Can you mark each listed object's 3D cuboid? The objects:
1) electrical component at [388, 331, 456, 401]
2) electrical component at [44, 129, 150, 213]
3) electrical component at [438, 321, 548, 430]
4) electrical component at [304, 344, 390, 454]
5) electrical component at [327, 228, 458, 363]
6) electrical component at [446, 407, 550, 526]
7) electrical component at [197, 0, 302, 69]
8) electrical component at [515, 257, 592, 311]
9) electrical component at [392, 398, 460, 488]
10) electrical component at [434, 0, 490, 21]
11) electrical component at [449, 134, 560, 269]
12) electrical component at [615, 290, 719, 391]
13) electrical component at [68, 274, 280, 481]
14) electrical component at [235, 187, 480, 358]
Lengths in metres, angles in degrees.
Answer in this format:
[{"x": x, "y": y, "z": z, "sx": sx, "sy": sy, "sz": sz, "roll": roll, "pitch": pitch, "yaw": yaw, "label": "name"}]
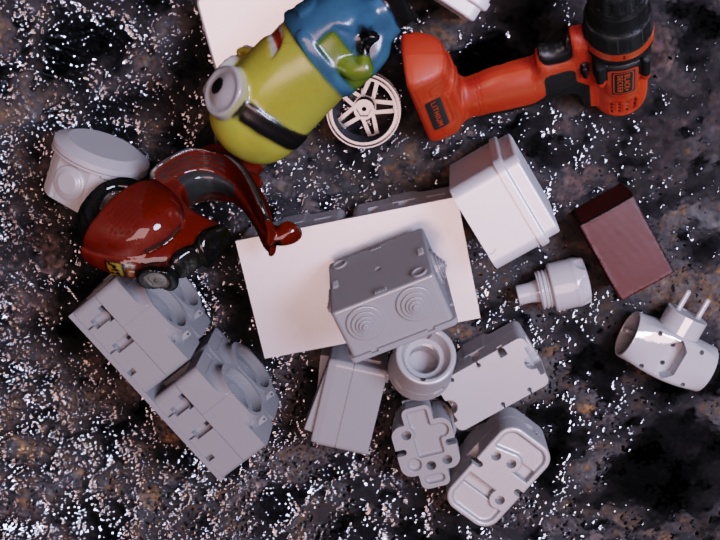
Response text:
[{"x": 0.052, "y": 0.077, "z": 0.894, "sx": 0.055, "sy": 0.047, "sz": 0.055, "roll": 1, "pitch": 70, "yaw": -3, "label": "electrical component"}, {"x": -0.221, "y": -0.082, "z": 0.898, "sx": 0.080, "sy": 0.080, "sz": 0.051, "roll": 22, "pitch": 111, "yaw": -4, "label": "electrical component"}, {"x": 0.113, "y": 0.091, "z": 0.945, "sx": 0.089, "sy": 0.055, "sz": 0.050, "roll": -31, "pitch": 102, "yaw": 10, "label": "electrical component"}, {"x": -0.010, "y": 0.104, "z": 0.950, "sx": 0.061, "sy": 0.061, "sz": 0.096, "roll": 13, "pitch": 106, "yaw": -1, "label": "electrical component"}, {"x": 0.023, "y": 0.017, "z": 0.842, "sx": 0.100, "sy": 0.099, "sz": 0.048, "roll": -22, "pitch": 116, "yaw": 8, "label": "electrical component"}, {"x": 0.122, "y": 0.173, "z": 0.966, "sx": 0.054, "sy": 0.059, "sz": 0.095, "roll": 37, "pitch": 104, "yaw": -8, "label": "electrical component"}, {"x": -0.076, "y": -0.189, "z": 0.877, "sx": 0.100, "sy": 0.048, "sz": 0.099, "roll": -13, "pitch": 105, "yaw": 6, "label": "electrical component"}, {"x": 0.166, "y": 0.015, "z": 0.928, "sx": 0.062, "sy": 0.043, "sz": 0.043, "roll": -13, "pitch": 105, "yaw": 7, "label": "electrical component"}, {"x": 0.058, "y": 0.146, "z": 0.962, "sx": 0.058, "sy": 0.057, "sz": 0.078, "roll": -15, "pitch": 105, "yaw": 6, "label": "electrical component"}, {"x": 0.058, "y": -0.247, "z": 0.841, "sx": 0.113, "sy": 0.078, "sz": 0.057, "roll": 31, "pitch": 102, "yaw": -7, "label": "electrical component"}, {"x": 0.116, "y": -0.059, "z": 0.873, "sx": 0.057, "sy": 0.113, "sz": 0.078, "roll": -30, "pitch": 103, "yaw": 13, "label": "electrical component"}, {"x": 0.275, "y": 0.055, "z": 0.935, "sx": 0.077, "sy": 0.043, "sz": 0.079, "roll": 24, "pitch": 105, "yaw": -5, "label": "electrical component"}, {"x": -0.150, "y": 0.075, "z": 0.925, "sx": 0.060, "sy": 0.105, "sz": 0.186, "roll": -38, "pitch": 101, "yaw": 12, "label": "electrical component"}, {"x": 0.000, "y": 0.000, "z": 0.921, "sx": 0.186, "sy": 0.060, "sz": 0.105, "roll": -11, "pitch": 105, "yaw": 5, "label": "electrical component"}]
